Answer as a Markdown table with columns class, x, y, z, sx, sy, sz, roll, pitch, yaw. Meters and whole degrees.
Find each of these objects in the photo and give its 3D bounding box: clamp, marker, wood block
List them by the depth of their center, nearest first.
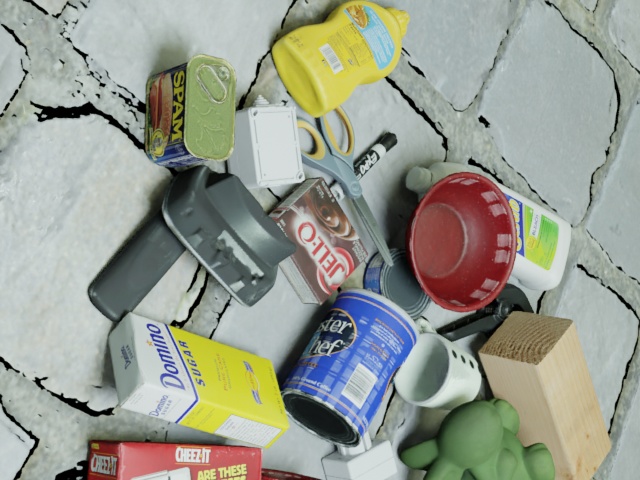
| class | x | y | z | sx | sy | sz | roll | pitch | yaw |
| --- | --- | --- | --- | --- | --- | --- | --- | --- | --- |
| marker | 0.053 | -0.088 | 1.241 | 0.121 | 0.020 | 0.020 | -46 | 114 | -32 |
| wood block | 0.284 | 0.201 | 1.332 | 0.090 | 0.091 | 0.206 | -42 | 122 | -33 |
| clamp | 0.212 | 0.095 | 1.342 | 0.171 | 0.039 | 0.120 | 33 | 78 | -34 |

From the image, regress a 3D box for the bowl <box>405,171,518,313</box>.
| class | x | y | z | sx | sy | sz | roll | pitch | yaw |
| --- | --- | --- | --- | --- | --- | --- | --- | --- | --- |
| bowl | 0.152 | 0.002 | 1.237 | 0.161 | 0.055 | 0.162 | -2 | 93 | -33 |

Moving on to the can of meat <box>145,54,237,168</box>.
| class | x | y | z | sx | sy | sz | roll | pitch | yaw |
| --- | --- | --- | --- | --- | --- | --- | --- | --- | --- |
| can of meat | -0.130 | -0.124 | 1.055 | 0.057 | 0.084 | 0.102 | 6 | 82 | -38 |

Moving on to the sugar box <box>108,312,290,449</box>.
| class | x | y | z | sx | sy | sz | roll | pitch | yaw |
| --- | --- | --- | --- | --- | --- | --- | --- | --- | --- |
| sugar box | -0.117 | 0.138 | 1.040 | 0.176 | 0.048 | 0.093 | 26 | 29 | -37 |

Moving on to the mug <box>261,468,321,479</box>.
| class | x | y | z | sx | sy | sz | roll | pitch | yaw |
| --- | --- | --- | --- | --- | --- | --- | --- | --- | --- |
| mug | -0.035 | 0.281 | 1.079 | 0.093 | 0.117 | 0.081 | 12 | 83 | -17 |

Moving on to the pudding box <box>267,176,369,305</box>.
| class | x | y | z | sx | sy | sz | roll | pitch | yaw |
| --- | --- | --- | --- | --- | --- | --- | --- | --- | --- |
| pudding box | -0.008 | 0.001 | 1.172 | 0.089 | 0.039 | 0.113 | -45 | 113 | -31 |

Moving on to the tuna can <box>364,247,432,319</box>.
| class | x | y | z | sx | sy | sz | roll | pitch | yaw |
| --- | --- | --- | --- | --- | --- | --- | --- | --- | --- |
| tuna can | 0.092 | 0.052 | 1.251 | 0.085 | 0.034 | 0.086 | 4 | 83 | -39 |

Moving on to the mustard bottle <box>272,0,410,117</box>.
| class | x | y | z | sx | sy | sz | roll | pitch | yaw |
| --- | --- | --- | --- | --- | --- | --- | --- | --- | --- |
| mustard bottle | 0.038 | -0.220 | 1.215 | 0.191 | 0.058 | 0.096 | -36 | 96 | -35 |

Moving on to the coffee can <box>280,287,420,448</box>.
| class | x | y | z | sx | sy | sz | roll | pitch | yaw |
| --- | --- | --- | --- | --- | --- | --- | --- | --- | --- |
| coffee can | 0.031 | 0.137 | 1.150 | 0.102 | 0.103 | 0.140 | 47 | 60 | -26 |

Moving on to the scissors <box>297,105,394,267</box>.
| class | x | y | z | sx | sy | sz | roll | pitch | yaw |
| --- | --- | --- | --- | --- | --- | --- | --- | --- | --- |
| scissors | 0.019 | -0.061 | 1.190 | 0.096 | 0.016 | 0.202 | -8 | 78 | -31 |

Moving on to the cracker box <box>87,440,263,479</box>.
| class | x | y | z | sx | sy | sz | roll | pitch | yaw |
| --- | --- | --- | --- | --- | --- | --- | --- | --- | --- |
| cracker box | -0.145 | 0.301 | 1.014 | 0.163 | 0.072 | 0.213 | 12 | 78 | -39 |

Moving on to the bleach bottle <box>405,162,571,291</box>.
| class | x | y | z | sx | sy | sz | roll | pitch | yaw |
| --- | --- | --- | --- | --- | --- | --- | --- | --- | --- |
| bleach bottle | 0.205 | -0.024 | 1.332 | 0.250 | 0.068 | 0.102 | 24 | 75 | -32 |
